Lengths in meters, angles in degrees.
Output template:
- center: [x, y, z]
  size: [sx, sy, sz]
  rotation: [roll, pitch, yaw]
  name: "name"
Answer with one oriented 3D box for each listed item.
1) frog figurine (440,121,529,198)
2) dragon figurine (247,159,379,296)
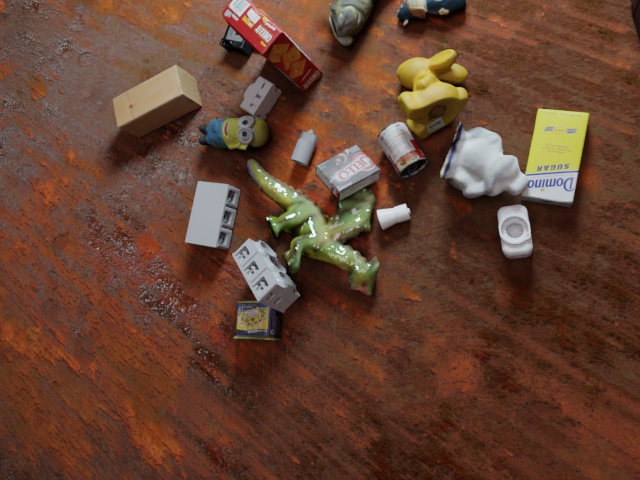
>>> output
- center: [0.325, -0.144, 1.003]
  size: [0.160, 0.121, 0.139]
  rotation: [22, 75, 9]
  name: "frog figurine"
- center: [0.003, -0.057, 1.130]
  size: [0.243, 0.120, 0.416]
  rotation: [-22, 69, -2]
  name: "dragon figurine"
